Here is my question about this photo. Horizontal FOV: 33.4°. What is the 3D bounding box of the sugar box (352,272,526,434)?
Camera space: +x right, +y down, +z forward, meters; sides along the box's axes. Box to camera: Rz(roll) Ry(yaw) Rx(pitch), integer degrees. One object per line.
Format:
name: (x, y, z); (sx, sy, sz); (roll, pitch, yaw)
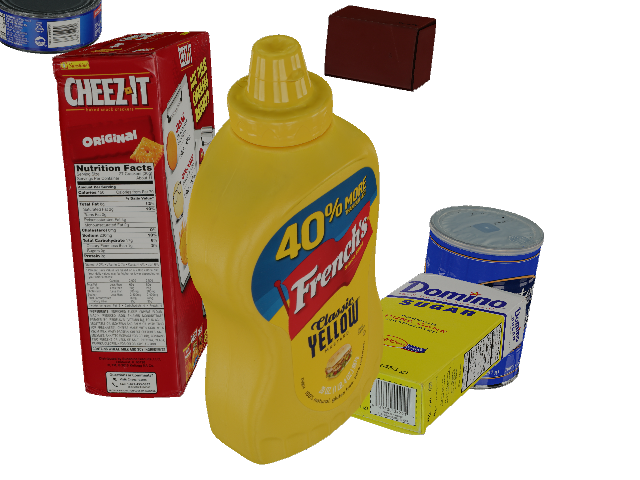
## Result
sugar box: (0.073, 0.075, 0.771); (0.093, 0.048, 0.175); (13, 26, 29)

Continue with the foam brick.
foam brick: (0.048, -0.157, 0.866); (0.078, 0.051, 0.052); (14, 25, 19)

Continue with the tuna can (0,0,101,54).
tuna can: (-0.212, -0.177, 0.827); (0.086, 0.034, 0.086); (5, 35, -4)

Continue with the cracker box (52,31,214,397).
cracker box: (-0.115, -0.025, 0.709); (0.072, 0.214, 0.164); (-1, 15, 5)

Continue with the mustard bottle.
mustard bottle: (-0.013, 0.002, 0.456); (0.058, 0.192, 0.096); (28, 48, 34)

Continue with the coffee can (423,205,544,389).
coffee can: (0.143, 0.051, 0.984); (0.103, 0.140, 0.103); (5, 23, -2)
